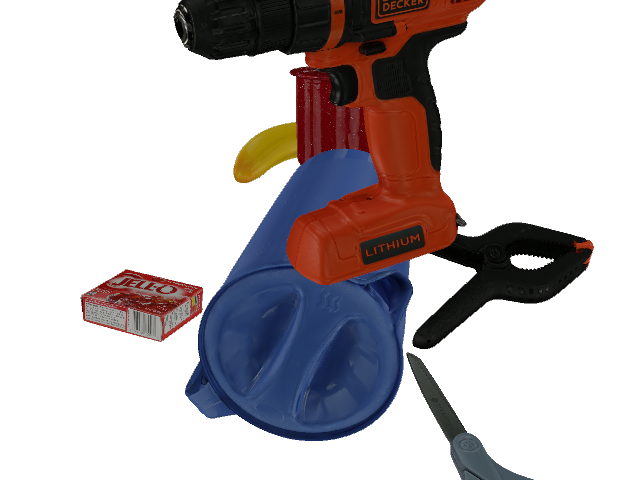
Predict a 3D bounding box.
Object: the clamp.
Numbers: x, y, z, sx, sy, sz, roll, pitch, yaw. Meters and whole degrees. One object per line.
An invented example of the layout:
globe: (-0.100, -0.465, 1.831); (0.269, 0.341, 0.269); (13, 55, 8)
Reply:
clamp: (0.163, 0.033, 1.024); (0.210, 0.164, 0.036); (-2, -43, -5)

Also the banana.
banana: (-0.022, -0.095, 1.120); (0.197, 0.037, 0.070); (-7, 49, -42)

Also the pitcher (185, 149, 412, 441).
pitcher: (-0.004, 0.029, 0.781); (0.149, 0.145, 0.242); (8, 27, 6)

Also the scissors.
scissors: (0.108, 0.131, 0.635); (0.096, 0.016, 0.201); (2, 32, -3)

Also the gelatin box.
gelatin box: (-0.165, 0.058, 0.993); (0.089, 0.030, 0.073); (12, 23, 22)

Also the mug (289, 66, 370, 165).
mug: (0.031, -0.106, 0.916); (0.117, 0.081, 0.093); (-7, 17, -23)

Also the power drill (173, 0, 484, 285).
power drill: (0.014, -0.071, 0.602); (0.184, 0.188, 0.057); (-16, 32, -21)
